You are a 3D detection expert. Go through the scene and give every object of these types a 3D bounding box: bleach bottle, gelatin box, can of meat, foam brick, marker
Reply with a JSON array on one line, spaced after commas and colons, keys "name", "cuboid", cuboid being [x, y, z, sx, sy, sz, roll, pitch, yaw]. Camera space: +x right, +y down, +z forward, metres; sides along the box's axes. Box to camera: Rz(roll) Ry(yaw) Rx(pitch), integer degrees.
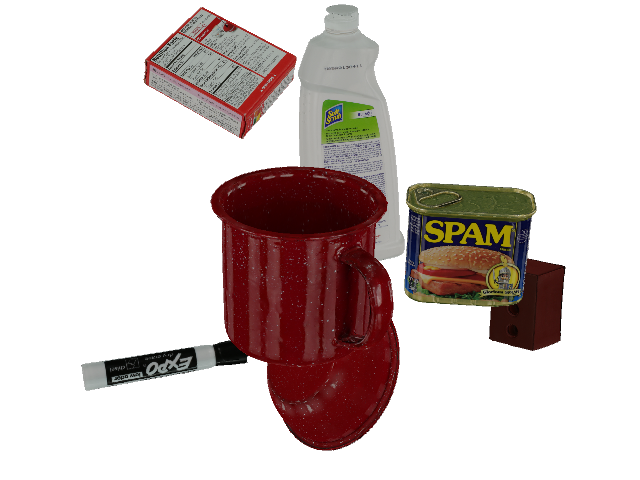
[{"name": "bleach bottle", "cuboid": [0.030, -0.100, 1.023, 0.102, 0.251, 0.068, -10, 29, -15]}, {"name": "gelatin box", "cuboid": [-0.074, -0.125, 0.788, 0.089, 0.073, 0.030, 29, -34, 11]}, {"name": "can of meat", "cuboid": [0.118, 0.004, 0.861, 0.102, 0.084, 0.057, 4, 25, 5]}, {"name": "foam brick", "cuboid": [0.200, 0.061, 1.035, 0.053, 0.078, 0.051, 12, 18, 41]}, {"name": "marker", "cuboid": [-0.107, 0.087, 0.758, 0.121, 0.020, 0.020, -8, 2, -14]}]

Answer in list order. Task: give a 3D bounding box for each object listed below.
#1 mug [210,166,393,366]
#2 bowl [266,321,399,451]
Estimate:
[{"name": "mug", "cuboid": [-0.004, 0.018, 0.570, 0.093, 0.081, 0.117, -20, 33, -37]}, {"name": "bowl", "cuboid": [-0.001, 0.121, 1.047, 0.162, 0.162, 0.055, 0, -18, 45]}]
